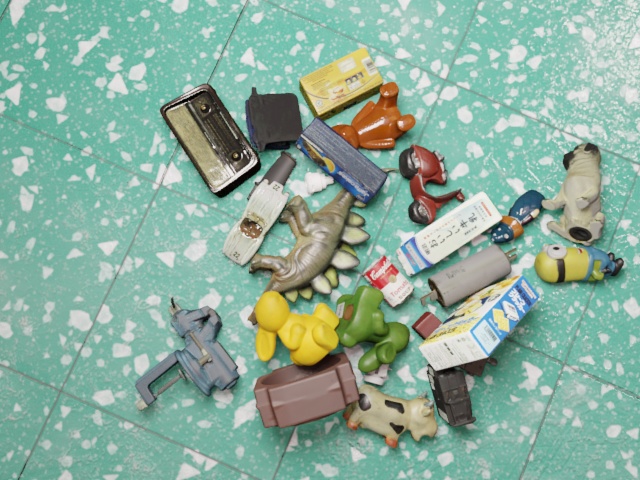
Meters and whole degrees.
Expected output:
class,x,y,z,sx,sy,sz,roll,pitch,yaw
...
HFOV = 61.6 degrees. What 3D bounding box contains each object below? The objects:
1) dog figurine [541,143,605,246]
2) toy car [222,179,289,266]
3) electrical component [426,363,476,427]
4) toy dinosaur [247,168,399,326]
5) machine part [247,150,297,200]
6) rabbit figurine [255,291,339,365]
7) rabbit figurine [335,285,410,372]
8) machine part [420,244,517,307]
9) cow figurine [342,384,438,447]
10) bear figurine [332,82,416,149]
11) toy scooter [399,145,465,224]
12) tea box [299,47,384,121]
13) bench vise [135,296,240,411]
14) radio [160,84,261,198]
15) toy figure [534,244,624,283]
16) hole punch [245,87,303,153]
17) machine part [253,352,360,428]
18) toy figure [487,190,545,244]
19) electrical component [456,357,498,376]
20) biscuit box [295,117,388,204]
class,x,y,z,sx,sy,sz,roll,pitch,yaw
dog figurine,0.599,-0.104,1.212,0.190,0.121,0.172,-53,133,-27
toy car,-0.141,-0.038,1.176,0.073,0.056,0.201,33,101,1
electrical component,0.274,0.316,1.143,0.058,0.115,0.134,-14,87,-5
toy dinosaur,-0.002,-0.004,1.176,0.198,0.105,0.471,35,83,-6
machine part,-0.101,-0.136,1.213,0.084,0.039,0.139,29,86,9
rabbit figurine,-0.065,0.172,1.096,0.173,0.122,0.162,40,121,-20
rabbit figurine,0.125,0.194,1.139,0.170,0.121,0.159,27,48,-21
machine part,0.329,0.079,1.185,0.243,0.079,0.079,-26,86,-4
cow figurine,0.161,0.369,1.150,0.195,0.085,0.127,24,92,-4
bear figurine,0.092,-0.245,1.186,0.196,0.132,0.120,-22,82,-10
toy scooter,0.254,-0.128,1.204,0.135,0.075,0.184,-7,82,-12
tea box,0.047,-0.350,1.221,0.170,0.068,0.098,-26,86,-3
bench vise,-0.295,0.254,1.129,0.240,0.129,0.223,-38,88,-12
radio,-0.238,-0.222,1.197,0.131,0.073,0.229,-33,87,-4
toy figure,0.572,0.056,1.195,0.180,0.082,0.089,7,84,-4
hole punch,-0.108,-0.258,1.185,0.116,0.092,0.142,-6,89,-20
machine part,-0.027,0.303,1.091,0.201,0.201,0.087,-17,88,-4
toy figure,0.443,-0.045,1.208,0.058,0.064,0.154,44,84,-7
electrical component,0.346,0.271,1.195,0.094,0.021,0.063,22,85,-1
biscuit box,0.046,-0.166,1.139,0.202,0.059,0.063,39,67,-4
